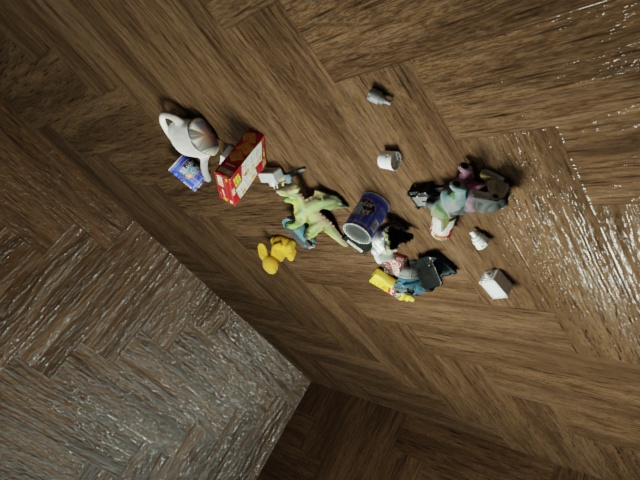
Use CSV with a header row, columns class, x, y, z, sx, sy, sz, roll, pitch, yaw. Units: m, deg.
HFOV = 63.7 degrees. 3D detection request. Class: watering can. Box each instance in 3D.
class,x,y,z,sx,sy,sz,roll,pitch,yaw
watering can,-0.463,-0.350,1.944,0.224,0.106,0.341,6,-37,42

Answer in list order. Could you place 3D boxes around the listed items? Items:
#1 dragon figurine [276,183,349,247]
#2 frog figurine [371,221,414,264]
class,x,y,z,sx,sy,sz,roll,pitch,yaw
dragon figurine,0.006,-0.094,1.870,0.407,0.124,0.240,26,-27,-25
frog figurine,0.223,0.009,1.740,0.122,0.139,0.157,40,-23,-2
